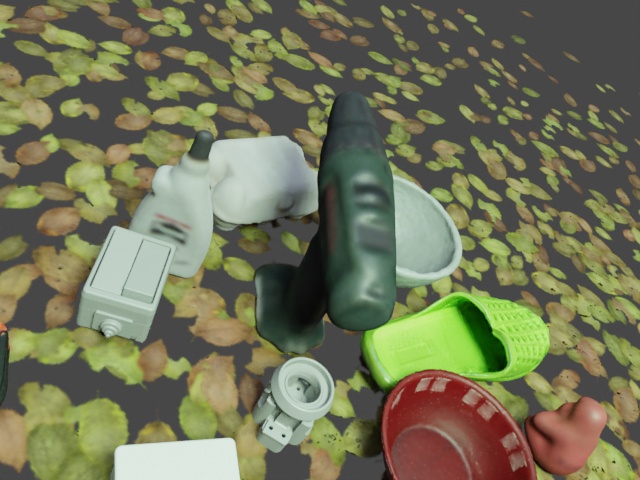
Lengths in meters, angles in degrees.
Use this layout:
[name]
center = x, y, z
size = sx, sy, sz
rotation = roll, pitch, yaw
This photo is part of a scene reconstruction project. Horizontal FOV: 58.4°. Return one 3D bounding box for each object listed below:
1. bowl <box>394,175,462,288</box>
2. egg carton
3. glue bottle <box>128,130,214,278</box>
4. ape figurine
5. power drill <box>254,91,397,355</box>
[bowl]
center = 0.081, -0.001, 0.688
size = 0.168, 0.074, 0.167
rotation = 16, 44, -16
[egg carton]
center = -0.070, -0.065, 0.664
size = 0.151, 0.069, 0.107
rotation = -13, 58, -38
[glue bottle]
center = -0.127, -0.035, 0.525
size = 0.078, 0.173, 0.037
rotation = 19, 44, -14
[ape figurine]
center = 0.261, 0.196, 0.596
size = 0.078, 0.092, 0.076
rotation = 26, 43, -6
[power drill]
center = 0.005, 0.002, 0.542
size = 0.076, 0.208, 0.229
rotation = 10, 46, -22
